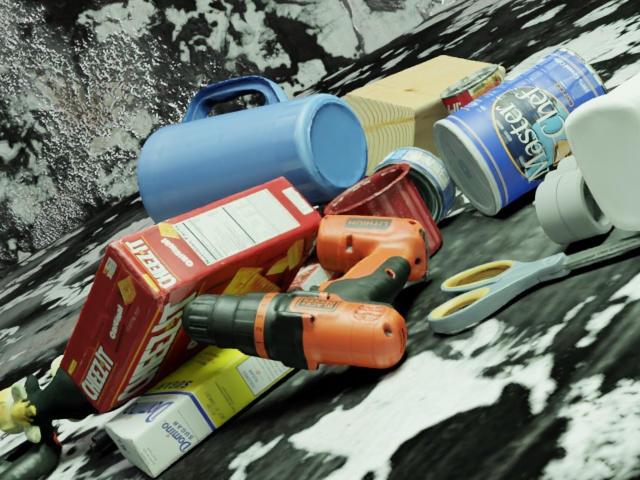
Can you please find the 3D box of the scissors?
[{"bbox_3d":[0.156,0.030,0.773,0.096,0.016,0.202,-40,16,-37],"label":"scissors"}]

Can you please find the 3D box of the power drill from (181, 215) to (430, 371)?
[{"bbox_3d":[0.001,0.041,0.878,0.185,0.057,0.187,6,28,22],"label":"power drill"}]

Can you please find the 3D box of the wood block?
[{"bbox_3d":[0.121,-0.140,1.211,0.091,0.090,0.205,17,29,32],"label":"wood block"}]

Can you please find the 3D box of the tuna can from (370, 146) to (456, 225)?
[{"bbox_3d":[0.091,-0.049,1.073,0.086,0.086,0.033,-20,18,40],"label":"tuna can"}]

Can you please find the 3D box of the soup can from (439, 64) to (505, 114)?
[{"bbox_3d":[0.180,-0.124,1.124,0.068,0.102,0.068,-29,12,7],"label":"soup can"}]

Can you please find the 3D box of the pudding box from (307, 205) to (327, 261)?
[{"bbox_3d":[-0.007,0.001,1.119,0.114,0.039,0.089,-18,-18,35],"label":"pudding box"}]

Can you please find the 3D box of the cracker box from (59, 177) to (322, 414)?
[{"bbox_3d":[-0.110,0.048,0.952,0.213,0.072,0.164,-25,-26,-46],"label":"cracker box"}]

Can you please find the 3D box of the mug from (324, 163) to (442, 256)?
[{"bbox_3d":[0.058,-0.015,1.024,0.093,0.081,0.117,-36,13,-23],"label":"mug"}]

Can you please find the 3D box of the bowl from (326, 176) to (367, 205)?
[{"bbox_3d":[0.056,-0.076,1.330,0.162,0.055,0.162,-29,13,7],"label":"bowl"}]

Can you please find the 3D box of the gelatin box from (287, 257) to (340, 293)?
[{"bbox_3d":[-0.033,0.052,1.094,0.089,0.030,0.073,-21,15,36],"label":"gelatin box"}]

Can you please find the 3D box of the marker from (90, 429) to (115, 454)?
[{"bbox_3d":[-0.166,0.160,1.005,0.121,0.020,0.020,-37,14,-27],"label":"marker"}]

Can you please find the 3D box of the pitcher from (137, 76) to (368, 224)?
[{"bbox_3d":[-0.071,-0.090,1.138,0.243,0.149,0.144,-10,25,41],"label":"pitcher"}]

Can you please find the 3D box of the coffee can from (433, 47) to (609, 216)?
[{"bbox_3d":[0.192,-0.102,1.006,0.140,0.103,0.103,-32,12,-7],"label":"coffee can"}]

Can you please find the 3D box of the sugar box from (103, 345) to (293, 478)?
[{"bbox_3d":[-0.095,0.126,0.914,0.176,0.048,0.093,-34,13,-21],"label":"sugar box"}]

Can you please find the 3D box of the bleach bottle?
[{"bbox_3d":[0.282,-0.105,0.798,0.068,0.102,0.250,-14,18,49],"label":"bleach bottle"}]

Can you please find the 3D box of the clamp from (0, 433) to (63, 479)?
[{"bbox_3d":[-0.309,0.233,1.001,0.120,0.039,0.171,-16,11,20],"label":"clamp"}]
